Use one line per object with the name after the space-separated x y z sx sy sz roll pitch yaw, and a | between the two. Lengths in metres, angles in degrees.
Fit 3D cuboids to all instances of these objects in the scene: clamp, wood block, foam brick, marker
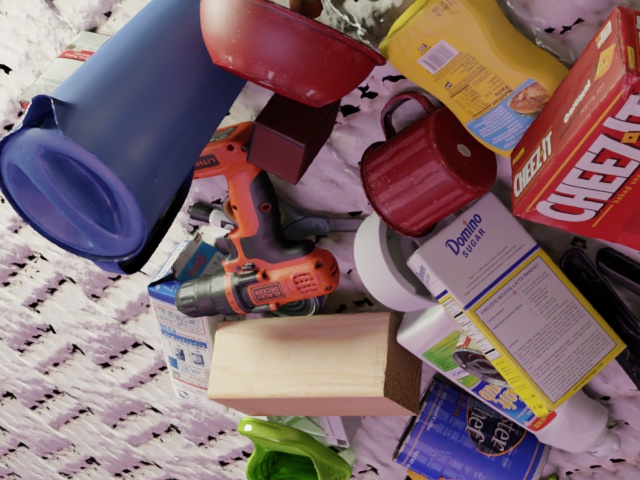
0.294 0.105 0.931 0.165 0.036 0.209 44 174 44 | clamp
0.329 0.052 0.907 0.171 0.039 0.120 44 145 -12 | clamp
-0.004 0.133 1.126 0.206 0.090 0.090 -5 158 29 | wood block
-0.023 -0.099 0.939 0.053 0.078 0.051 26 142 8 | foam brick
-0.083 -0.016 1.110 0.121 0.020 0.020 17 139 16 | marker

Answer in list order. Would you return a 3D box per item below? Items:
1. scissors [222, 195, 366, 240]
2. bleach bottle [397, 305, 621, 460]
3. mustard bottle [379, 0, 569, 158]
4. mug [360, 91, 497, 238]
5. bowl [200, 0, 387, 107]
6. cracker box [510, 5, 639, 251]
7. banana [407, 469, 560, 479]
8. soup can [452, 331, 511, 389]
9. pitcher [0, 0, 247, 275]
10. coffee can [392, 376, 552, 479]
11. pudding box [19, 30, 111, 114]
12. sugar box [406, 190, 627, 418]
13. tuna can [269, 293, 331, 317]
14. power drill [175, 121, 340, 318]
-0.007 0.001 1.063 0.202 0.016 0.096 16 115 17 | scissors
0.202 0.136 1.058 0.250 0.068 0.103 36 140 -10 | bleach bottle
0.144 -0.116 0.829 0.191 0.058 0.096 40 141 -11 | mustard bottle
0.090 -0.071 0.900 0.082 0.093 0.117 -33 74 43 | mug
-0.032 -0.146 0.837 0.162 0.055 0.162 22 -176 -2 | bowl
0.267 -0.058 0.757 0.213 0.072 0.164 14 143 -11 | cracker box
0.197 0.293 1.250 0.198 0.037 0.069 -6 110 35 | banana
0.170 0.074 0.968 0.068 0.102 0.068 23 159 10 | soup can
-0.144 -0.099 0.883 0.145 0.242 0.149 38 141 -9 | pitcher
0.161 0.223 1.142 0.140 0.102 0.103 27 141 5 | coffee can
-0.207 -0.142 0.980 0.090 0.113 0.039 14 142 20 | pudding box
0.166 0.054 0.911 0.176 0.093 0.048 50 164 8 | sugar box
-0.032 0.048 1.134 0.086 0.033 0.086 18 139 16 | tuna can
-0.090 -0.013 1.044 0.185 0.057 0.187 -13 113 24 | power drill
